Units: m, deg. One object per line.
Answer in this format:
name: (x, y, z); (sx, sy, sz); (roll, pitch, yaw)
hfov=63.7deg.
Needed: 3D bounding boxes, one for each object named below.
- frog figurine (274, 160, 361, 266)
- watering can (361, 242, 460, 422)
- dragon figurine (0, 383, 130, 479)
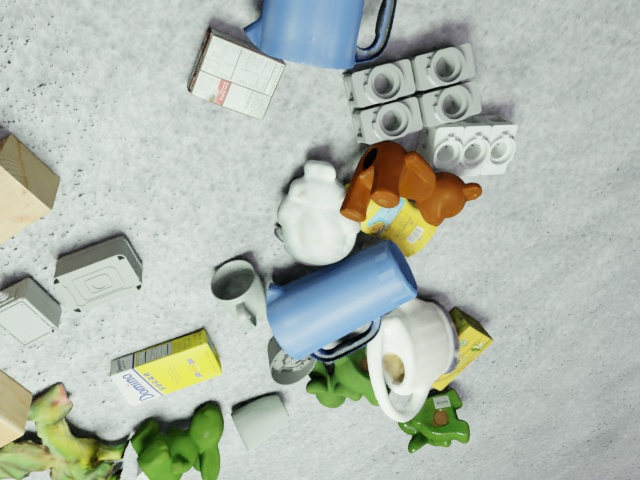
frog figurine: (0.002, -0.041, 0.821); (0.137, 0.126, 0.156); (17, 128, -7)
watering can: (0.171, 0.166, 0.996); (0.225, 0.103, 0.347); (-8, 92, -42)
dragon figurine: (-0.508, 0.440, 0.977); (0.242, 0.124, 0.404); (19, 112, -9)
